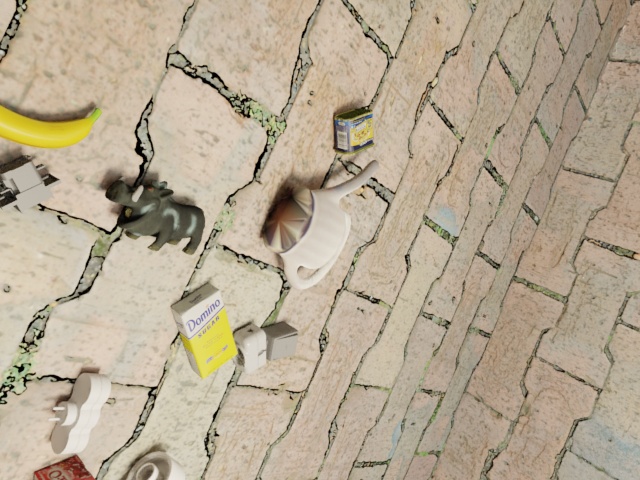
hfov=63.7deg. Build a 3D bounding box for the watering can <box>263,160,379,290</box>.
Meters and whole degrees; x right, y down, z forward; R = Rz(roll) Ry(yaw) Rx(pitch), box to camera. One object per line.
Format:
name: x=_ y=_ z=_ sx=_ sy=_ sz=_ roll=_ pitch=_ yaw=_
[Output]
watering can: x=0.003 y=-0.057 z=1.138 sx=0.222 sy=0.105 sz=0.348 roll=30 pitch=85 yaw=-51
